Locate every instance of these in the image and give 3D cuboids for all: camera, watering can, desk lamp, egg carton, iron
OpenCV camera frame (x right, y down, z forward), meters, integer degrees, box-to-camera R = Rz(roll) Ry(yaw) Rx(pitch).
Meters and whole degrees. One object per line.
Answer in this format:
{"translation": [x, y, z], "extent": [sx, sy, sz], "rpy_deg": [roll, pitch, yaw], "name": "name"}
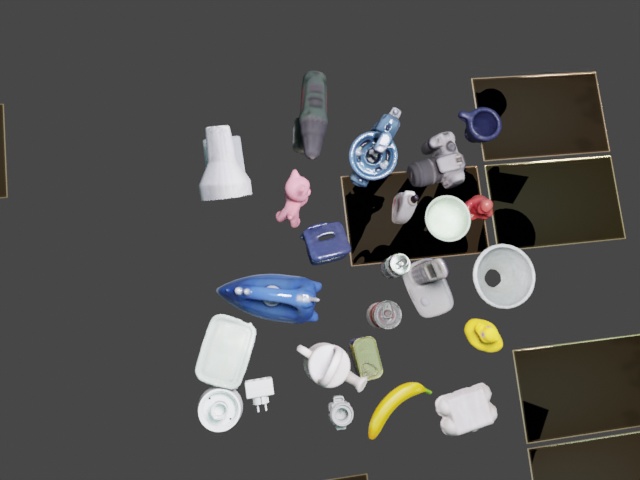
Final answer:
{"translation": [0.298, -0.200, 1.492], "extent": [0.137, 0.100, 0.143], "rpy_deg": [-16, 84, -9], "name": "camera"}
{"translation": [0.028, 0.295, 1.337], "extent": [0.173, 0.194, 0.101], "rpy_deg": [9, 81, -6], "name": "watering can"}
{"translation": [-0.231, -0.176, 1.360], "extent": [0.118, 0.213, 0.203], "rpy_deg": [-8, 83, -8], "name": "desk lamp"}
{"translation": [0.363, 0.424, 1.426], "extent": [0.150, 0.069, 0.107], "rpy_deg": [-16, 84, -9], "name": "egg carton"}
{"translation": [-0.122, 0.133, 1.367], "extent": [0.258, 0.141, 0.119], "rpy_deg": [7, 81, -7], "name": "iron"}

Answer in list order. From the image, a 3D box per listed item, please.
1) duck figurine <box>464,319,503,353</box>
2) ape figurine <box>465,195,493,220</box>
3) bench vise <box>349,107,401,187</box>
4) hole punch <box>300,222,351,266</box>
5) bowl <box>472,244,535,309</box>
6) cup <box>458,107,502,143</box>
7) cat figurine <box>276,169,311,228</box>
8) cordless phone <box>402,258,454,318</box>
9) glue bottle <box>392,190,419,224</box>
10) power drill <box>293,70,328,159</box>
{"translation": [0.425, 0.243, 1.452], "extent": [0.104, 0.086, 0.077], "rpy_deg": [39, 79, -1], "name": "duck figurine"}
{"translation": [0.420, -0.085, 1.496], "extent": [0.078, 0.092, 0.076], "rpy_deg": [31, 79, -2], "name": "ape figurine"}
{"translation": [0.141, -0.248, 1.417], "extent": [0.121, 0.219, 0.207], "rpy_deg": [10, 81, -6], "name": "bench vise"}
{"translation": [0.013, 0.005, 1.429], "extent": [0.109, 0.091, 0.101], "rpy_deg": [-15, 84, -9], "name": "hole punch"}
{"translation": [0.464, 0.096, 1.484], "extent": [0.167, 0.074, 0.167], "rpy_deg": [1, 82, -7], "name": "bowl"}
{"translation": [0.410, -0.301, 1.524], "extent": [0.118, 0.095, 0.092], "rpy_deg": [23, 80, -4], "name": "cup"}
{"translation": [-0.062, -0.104, 1.421], "extent": [0.067, 0.117, 0.128], "rpy_deg": [17, 80, -5], "name": "cat figurine"}
{"translation": [0.281, 0.113, 1.401], "extent": [0.094, 0.185, 0.147], "rpy_deg": [-25, 86, -10], "name": "cordless phone"}
{"translation": [0.217, -0.090, 1.428], "extent": [0.037, 0.173, 0.078], "rpy_deg": [3, 81, -7], "name": "glue bottle"}
{"translation": [-0.022, -0.284, 1.406], "extent": [0.075, 0.208, 0.230], "rpy_deg": [3, 81, -7], "name": "power drill"}
